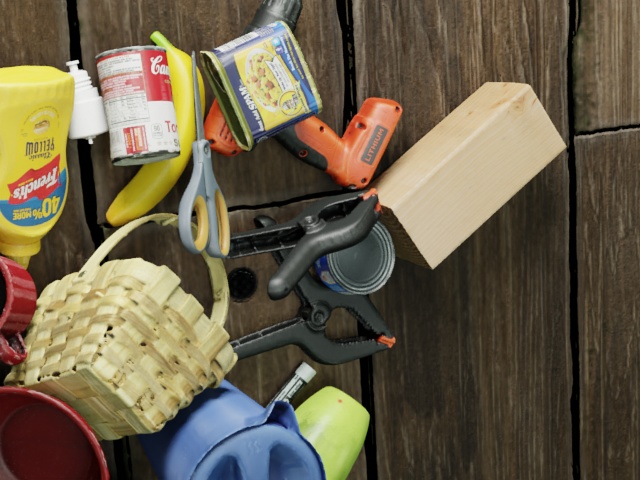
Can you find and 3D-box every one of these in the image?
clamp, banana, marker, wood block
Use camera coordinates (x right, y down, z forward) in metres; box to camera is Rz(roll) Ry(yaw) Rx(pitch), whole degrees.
[{"bbox_3d":[-0.007,0.001,1.064,0.171,0.120,0.039,-25,130,-11],"label":"clamp"},{"bbox_3d":[-0.156,-0.103,1.059,0.069,0.037,0.198,15,91,5],"label":"banana"},{"bbox_3d":[-0.050,0.185,1.166,0.020,0.020,0.121,44,81,-24],"label":"marker"},{"bbox_3d":[-0.009,0.070,1.153,0.209,0.036,0.164,13,92,-24],"label":"clamp"},{"bbox_3d":[0.153,-0.074,1.166,0.206,0.090,0.090,-42,113,-12],"label":"wood block"}]

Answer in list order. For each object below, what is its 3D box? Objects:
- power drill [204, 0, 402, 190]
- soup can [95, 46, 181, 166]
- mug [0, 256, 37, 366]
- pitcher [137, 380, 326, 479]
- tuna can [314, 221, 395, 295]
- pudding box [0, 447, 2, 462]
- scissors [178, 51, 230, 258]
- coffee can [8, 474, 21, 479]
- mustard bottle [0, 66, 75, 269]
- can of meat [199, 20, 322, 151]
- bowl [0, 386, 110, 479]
[{"bbox_3d":[-0.011,-0.147,1.101,0.187,0.057,0.184,24,94,-22],"label":"power drill"},{"bbox_3d":[-0.171,-0.126,1.007,0.068,0.069,0.102,-8,89,-22],"label":"soup can"},{"bbox_3d":[-0.298,0.061,0.954,0.093,0.081,0.117,-38,81,0],"label":"mug"},{"bbox_3d":[-0.104,0.212,1.024,0.149,0.243,0.145,-28,110,-16],"label":"pitcher"},{"bbox_3d":[0.036,0.016,1.138,0.086,0.034,0.086,2,85,-30],"label":"tuna can"},{"bbox_3d":[-0.318,0.149,1.004,0.039,0.090,0.113,-26,110,-18],"label":"pudding box"},{"bbox_3d":[-0.120,-0.074,1.019,0.016,0.096,0.202,-5,106,21],"label":"scissors"},{"bbox_3d":[-0.238,0.271,1.029,0.140,0.103,0.103,40,82,0],"label":"coffee can"},{"bbox_3d":[-0.276,-0.060,0.986,0.096,0.058,0.192,-22,127,-52],"label":"mustard bottle"},{"bbox_3d":[-0.056,-0.149,1.022,0.084,0.057,0.102,-27,108,-12],"label":"can of meat"},{"bbox_3d":[-0.253,0.195,0.939,0.162,0.055,0.162,3,105,9],"label":"bowl"}]
